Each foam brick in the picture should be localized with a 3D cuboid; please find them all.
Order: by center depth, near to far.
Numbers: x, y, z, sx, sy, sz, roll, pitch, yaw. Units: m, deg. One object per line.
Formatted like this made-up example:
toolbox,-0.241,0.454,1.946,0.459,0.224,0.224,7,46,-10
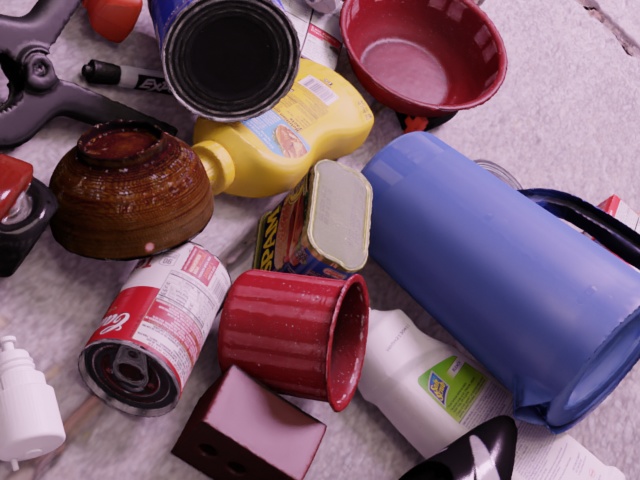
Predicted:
foam brick,-0.046,0.130,0.695,0.078,0.053,0.051,34,44,-9

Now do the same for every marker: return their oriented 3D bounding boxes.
marker,-0.132,-0.127,0.850,0.120,0.020,0.020,4,56,-34

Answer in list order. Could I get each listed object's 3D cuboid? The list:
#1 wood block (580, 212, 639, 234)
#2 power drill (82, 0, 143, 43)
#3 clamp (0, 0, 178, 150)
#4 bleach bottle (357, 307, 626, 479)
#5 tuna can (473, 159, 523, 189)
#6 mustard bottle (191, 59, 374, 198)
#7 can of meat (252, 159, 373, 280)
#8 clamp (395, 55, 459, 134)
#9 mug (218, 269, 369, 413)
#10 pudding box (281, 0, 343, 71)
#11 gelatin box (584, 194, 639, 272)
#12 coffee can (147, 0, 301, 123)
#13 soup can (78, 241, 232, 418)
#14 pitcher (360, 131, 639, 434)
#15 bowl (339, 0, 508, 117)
wood block,0.253,0.042,0.958,0.205,0.090,0.091,-14,69,-43
power drill,-0.231,-0.204,0.806,0.187,0.057,0.184,6,58,-35
clamp,-0.197,-0.112,0.755,0.209,0.036,0.164,-35,113,-34
bleach bottle,0.110,0.132,0.804,0.251,0.068,0.102,43,39,3
tuna can,0.153,-0.032,0.980,0.086,0.034,0.086,19,50,-24
mustard bottle,-0.044,-0.082,0.851,0.096,0.058,0.191,41,42,13
can of meat,-0.005,0.001,0.800,0.057,0.084,0.102,24,47,-21
clamp,0.099,-0.172,1.044,0.120,0.039,0.171,29,46,-1
mug,-0.015,0.067,0.735,0.117,0.082,0.093,39,60,-70
pudding box,-0.023,-0.192,0.968,0.090,0.039,0.113,28,44,-16
gelatin box,0.262,0.015,0.897,0.089,0.030,0.073,42,43,-5
coffee can,-0.078,-0.166,0.825,0.102,0.103,0.140,20,24,-24
soup can,-0.105,0.055,0.696,0.068,0.069,0.102,35,43,-10
pitcher,0.142,0.017,0.822,0.243,0.145,0.149,42,18,28
bowl,0.087,-0.167,0.977,0.162,0.055,0.162,9,57,-14
